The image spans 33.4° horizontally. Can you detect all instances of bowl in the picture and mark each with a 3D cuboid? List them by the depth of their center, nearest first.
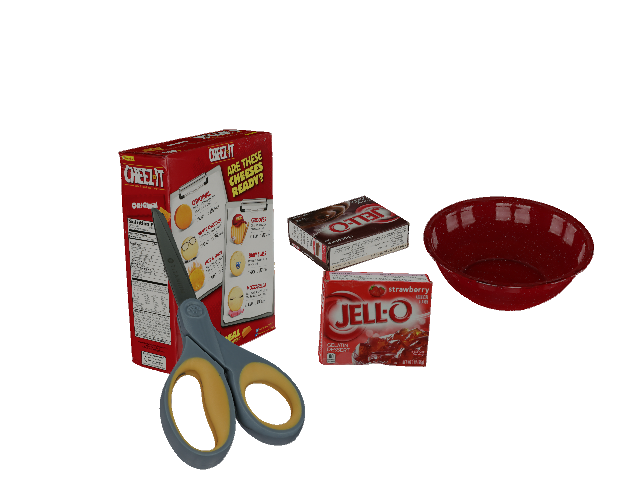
[{"bbox_3d":[0.179,0.020,1.033,0.162,0.055,0.162,-1,33,0],"label":"bowl"}]

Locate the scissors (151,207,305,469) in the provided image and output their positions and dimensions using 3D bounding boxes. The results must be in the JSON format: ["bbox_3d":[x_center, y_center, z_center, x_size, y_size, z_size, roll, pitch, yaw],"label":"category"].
[{"bbox_3d":[-0.061,0.056,0.673,0.096,0.202,0.016,9,-46,-15],"label":"scissors"}]

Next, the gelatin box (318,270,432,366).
[{"bbox_3d":[0.044,0.064,0.873,0.089,0.073,0.030,2,14,-4],"label":"gelatin box"}]

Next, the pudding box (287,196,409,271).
[{"bbox_3d":[0.032,-0.009,1.225,0.113,0.039,0.090,-19,31,-26],"label":"pudding box"}]

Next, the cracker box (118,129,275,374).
[{"bbox_3d":[-0.119,0.006,1.061,0.072,0.214,0.163,8,16,32],"label":"cracker box"}]
